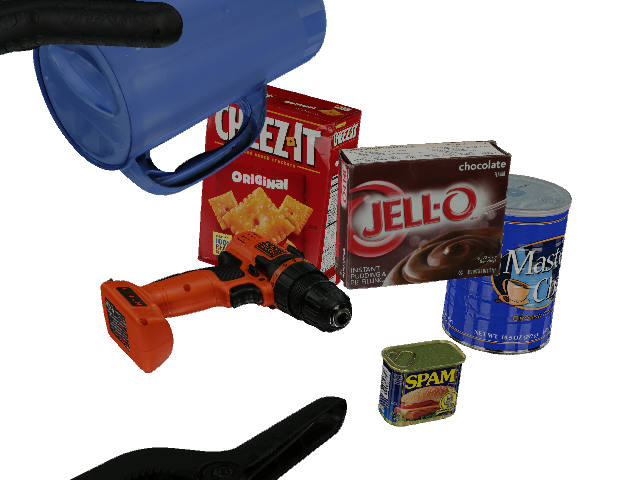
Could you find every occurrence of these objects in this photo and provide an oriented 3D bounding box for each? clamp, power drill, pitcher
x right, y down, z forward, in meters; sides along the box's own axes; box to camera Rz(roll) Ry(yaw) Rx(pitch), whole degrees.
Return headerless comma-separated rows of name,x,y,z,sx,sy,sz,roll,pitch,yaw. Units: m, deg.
clamp,-0.050,0.134,0.574,0.209,0.036,0.165,-1,19,-14
power drill,-0.087,0.057,0.952,0.187,0.057,0.185,-16,25,-28
clamp,-0.170,-0.134,0.621,0.171,0.039,0.120,-4,22,-10
pitcher,-0.107,-0.156,0.920,0.242,0.149,0.145,-31,48,-34

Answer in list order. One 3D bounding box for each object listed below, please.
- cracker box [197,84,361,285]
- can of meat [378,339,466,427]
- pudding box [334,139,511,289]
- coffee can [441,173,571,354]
cracker box,-0.051,-0.059,1.209,0.164,0.214,0.072,18,27,24
can of meat,0.123,0.177,1.319,0.102,0.084,0.057,-6,26,-21
pudding box,0.067,-0.019,0.718,0.113,0.090,0.039,-6,27,-14
coffee can,0.170,0.020,0.984,0.103,0.140,0.103,3,21,-1
